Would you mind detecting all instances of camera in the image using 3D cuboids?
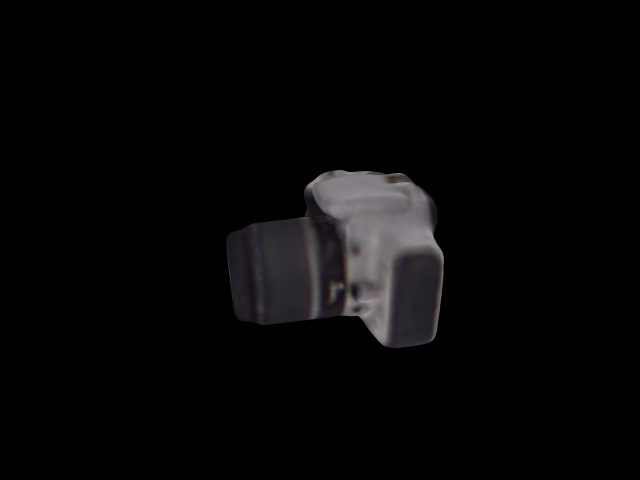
[{"bbox_3d":[0.004,0.001,0.400,0.137,0.101,0.143,-6,28,-11],"label":"camera"}]
